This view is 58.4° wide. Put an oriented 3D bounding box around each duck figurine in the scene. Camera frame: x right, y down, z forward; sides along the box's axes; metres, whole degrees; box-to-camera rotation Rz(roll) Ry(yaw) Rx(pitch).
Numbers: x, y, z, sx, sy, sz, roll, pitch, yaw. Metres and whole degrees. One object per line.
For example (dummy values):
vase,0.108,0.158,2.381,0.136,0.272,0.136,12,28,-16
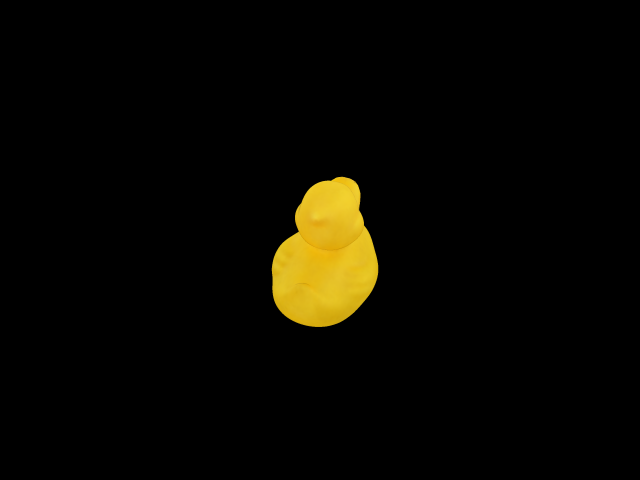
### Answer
duck figurine,0.004,0.001,0.400,0.077,0.086,0.105,16,51,14
